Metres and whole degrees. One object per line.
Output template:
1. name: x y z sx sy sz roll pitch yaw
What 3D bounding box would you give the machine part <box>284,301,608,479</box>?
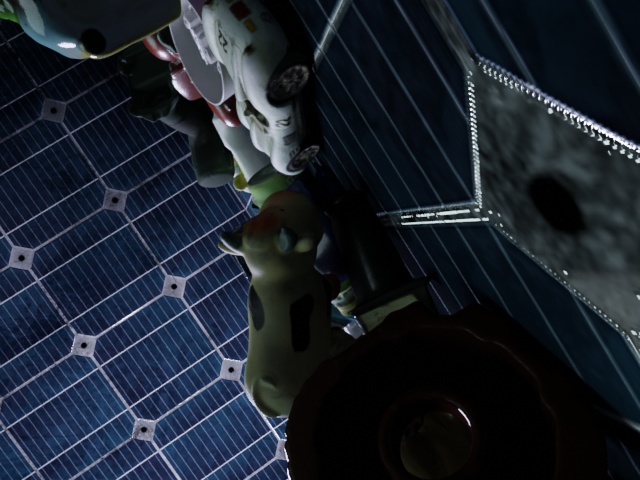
1. machine part: 0.069 0.123 0.318 0.180 0.179 0.056 49 173 46

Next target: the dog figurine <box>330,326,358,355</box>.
1. dog figurine: 0.056 0.169 0.793 0.172 0.121 0.190 -92 -19 -54

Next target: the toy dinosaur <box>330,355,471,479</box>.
1. toy dinosaur: 0.102 0.195 0.447 0.472 0.105 0.198 44 148 55

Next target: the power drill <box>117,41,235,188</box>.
1. power drill: -0.199 -0.199 0.775 0.207 0.086 0.232 53 -160 -73

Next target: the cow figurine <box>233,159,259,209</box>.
1. cow figurine: -0.103 -0.097 0.879 0.167 0.068 0.098 57 179 20

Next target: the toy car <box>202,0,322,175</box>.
1. toy car: -0.043 -0.116 0.438 0.073 0.056 0.201 54 172 17

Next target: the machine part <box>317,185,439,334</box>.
1. machine part: 0.043 0.020 0.445 0.039 0.084 0.139 -7 -113 -57

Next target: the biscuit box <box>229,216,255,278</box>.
1. biscuit box: -0.098 0.003 0.787 0.062 0.059 0.203 61 174 -8

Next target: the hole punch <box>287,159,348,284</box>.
1. hole punch: -0.001 -0.002 0.560 0.142 0.092 0.115 58 170 12

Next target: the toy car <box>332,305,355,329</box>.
1. toy car: -0.009 0.092 0.801 0.161 0.103 0.109 28 -179 -19

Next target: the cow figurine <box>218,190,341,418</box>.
1. cow figurine: -0.031 0.054 0.464 0.127 0.086 0.194 13 -103 -71

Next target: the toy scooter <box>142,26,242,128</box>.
1. toy scooter: -0.144 -0.206 0.586 0.184 0.075 0.135 55 -173 -5

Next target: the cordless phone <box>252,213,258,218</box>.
1. cordless phone: -0.056 0.004 0.973 0.146 0.089 0.184 58 169 -8

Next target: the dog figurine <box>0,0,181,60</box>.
1. dog figurine: -0.170 -0.219 0.392 0.219 0.191 0.108 26 159 46
